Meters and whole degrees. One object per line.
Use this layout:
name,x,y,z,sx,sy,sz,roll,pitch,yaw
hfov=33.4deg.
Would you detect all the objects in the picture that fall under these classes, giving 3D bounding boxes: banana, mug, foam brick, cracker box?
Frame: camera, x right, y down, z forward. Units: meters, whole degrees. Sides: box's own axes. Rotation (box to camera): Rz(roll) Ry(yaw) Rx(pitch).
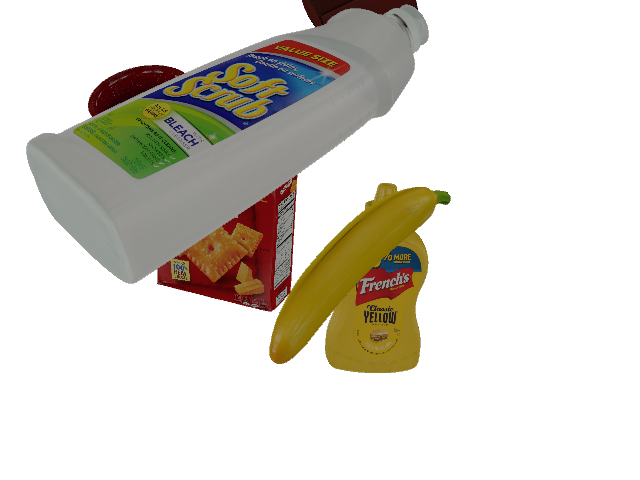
banana,0.027,0.020,0.838,0.037,0.198,0.069,45,-4,38
mug,-0.153,-0.103,0.952,0.093,0.081,0.117,-15,44,-8
foam brick,0.028,-0.189,0.816,0.078,0.053,0.051,-27,-31,-2
cracker box,-0.118,-0.031,1.317,0.164,0.214,0.072,14,29,18

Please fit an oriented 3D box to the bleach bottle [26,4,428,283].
bleach bottle,-0.040,-0.077,0.636,0.250,0.068,0.103,-35,51,-24

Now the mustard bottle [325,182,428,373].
mustard bottle,0.059,0.037,1.077,0.096,0.192,0.058,2,16,-7
